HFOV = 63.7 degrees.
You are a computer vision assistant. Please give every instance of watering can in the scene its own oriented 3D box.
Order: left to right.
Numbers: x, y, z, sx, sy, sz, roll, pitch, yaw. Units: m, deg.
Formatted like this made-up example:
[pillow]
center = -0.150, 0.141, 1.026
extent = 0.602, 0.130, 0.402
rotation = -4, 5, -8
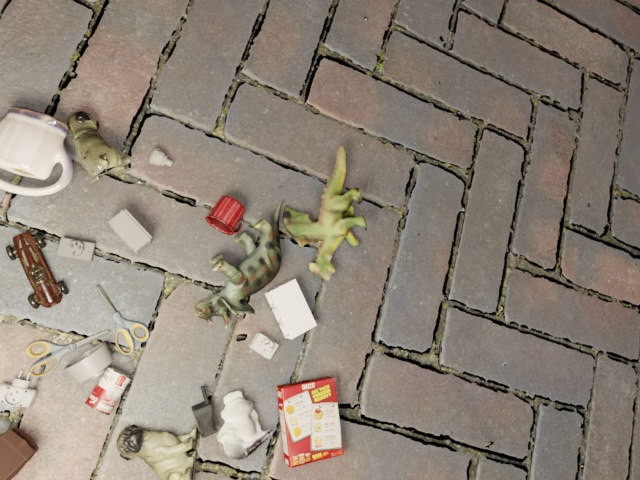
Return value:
[watering can]
center = -0.796, -0.242, 1.312
extent = 0.347, 0.227, 0.103
rotation = 18, -17, -10

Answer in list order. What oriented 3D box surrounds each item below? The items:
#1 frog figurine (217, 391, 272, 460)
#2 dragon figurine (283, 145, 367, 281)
[frog figurine]
center = -0.222, 0.498, 1.385
extent = 0.161, 0.120, 0.139
rotation = 46, 40, 18
[dragon figurine]
center = 0.005, -0.080, 1.585
extent = 0.243, 0.413, 0.121
rotation = -10, -8, -14
